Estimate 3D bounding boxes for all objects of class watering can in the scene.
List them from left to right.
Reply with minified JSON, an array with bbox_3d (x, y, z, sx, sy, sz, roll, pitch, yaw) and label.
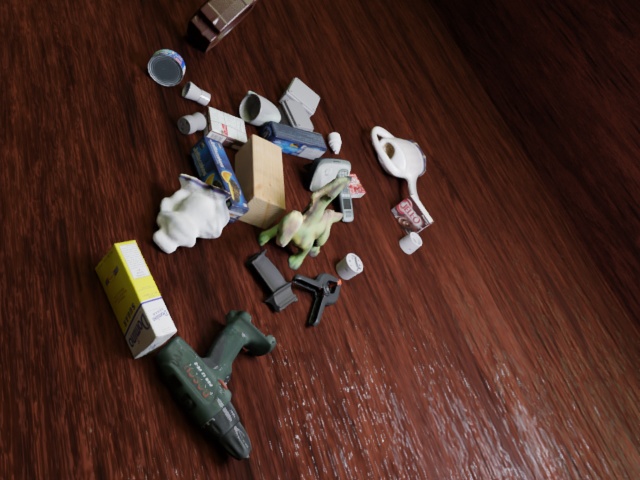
[{"bbox_3d":[0.295,-0.252,1.794,0.225,0.352,0.102,-7,-27,-50],"label":"watering can"}]

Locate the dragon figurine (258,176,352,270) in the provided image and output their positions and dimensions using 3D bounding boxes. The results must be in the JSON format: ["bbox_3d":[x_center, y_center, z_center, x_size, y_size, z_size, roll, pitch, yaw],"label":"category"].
[{"bbox_3d":[0.004,-0.061,1.220,0.238,0.122,0.416,-46,-6,38],"label":"dragon figurine"}]

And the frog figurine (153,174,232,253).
[{"bbox_3d":[-0.265,-0.039,1.054,0.137,0.161,0.122,28,-14,-15],"label":"frog figurine"}]
